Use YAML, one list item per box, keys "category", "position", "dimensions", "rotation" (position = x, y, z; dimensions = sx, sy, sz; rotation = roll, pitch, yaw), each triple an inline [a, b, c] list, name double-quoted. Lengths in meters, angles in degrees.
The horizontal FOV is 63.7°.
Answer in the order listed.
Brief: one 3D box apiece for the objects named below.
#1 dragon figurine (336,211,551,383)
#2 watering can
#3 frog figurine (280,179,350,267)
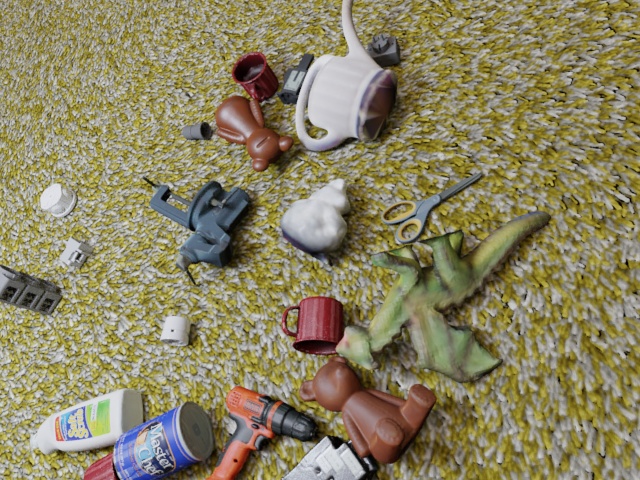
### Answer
- category: "dragon figurine"
  position: [0.218, 0.105, 0.843]
  dimensions: [0.410, 0.121, 0.245]
  rotation: [-14, 80, 0]
- category: "watering can"
  position: [0.066, -0.345, 1.088]
  dimensions: [0.226, 0.103, 0.346]
  rotation: [25, 97, 31]
- category: "frog figurine"
  position: [0.003, -0.050, 0.989]
  dimensions: [0.139, 0.121, 0.159]
  rotation: [31, 93, 51]
